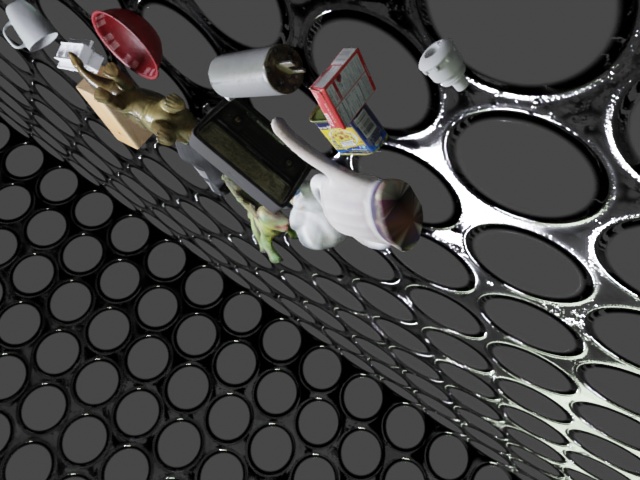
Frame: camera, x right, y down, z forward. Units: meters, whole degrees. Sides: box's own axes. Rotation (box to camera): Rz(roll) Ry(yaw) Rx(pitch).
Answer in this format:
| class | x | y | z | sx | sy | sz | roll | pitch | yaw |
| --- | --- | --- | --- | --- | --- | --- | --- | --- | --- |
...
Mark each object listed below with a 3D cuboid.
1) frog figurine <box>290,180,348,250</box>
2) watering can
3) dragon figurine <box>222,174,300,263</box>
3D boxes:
| class | x | y | z | sx | sy | sz | roll | pitch | yaw |
| --- | --- | --- | --- | --- | --- | --- | --- | --- | --- |
| frog figurine | 0.003 | -0.056 | 1.111 | 0.137 | 0.125 | 0.156 | 2 | 148 | -2 |
| watering can | 0.058 | -0.087 | 0.946 | 0.225 | 0.105 | 0.341 | 13 | 150 | 46 |
| dragon figurine | -0.168 | -0.086 | 1.329 | 0.415 | 0.123 | 0.238 | 35 | 161 | 53 |
